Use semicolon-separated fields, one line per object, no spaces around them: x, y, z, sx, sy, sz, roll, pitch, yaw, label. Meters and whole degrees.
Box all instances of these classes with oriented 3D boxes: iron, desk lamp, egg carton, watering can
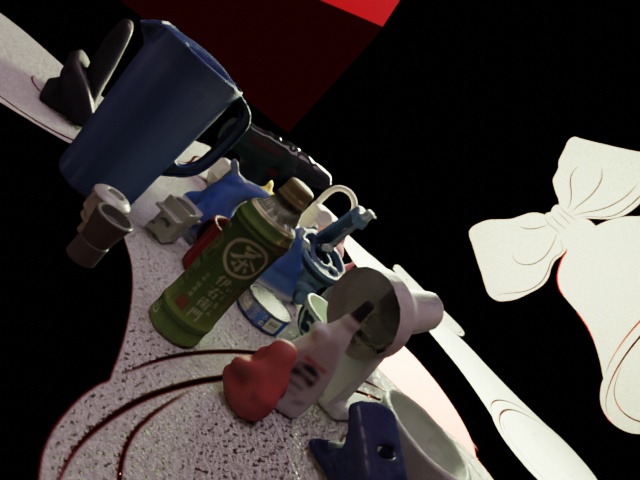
-0.101;-0.012;0.956;0.259;0.141;0.118;40;11;-24;iron
0.070;0.142;0.799;0.117;0.213;0.204;50;12;33;desk lamp
-0.185;-0.114;1.246;0.108;0.069;0.150;32;15;-49;egg carton
0.011;-0.046;1.384;0.101;0.194;0.172;40;11;-20;watering can

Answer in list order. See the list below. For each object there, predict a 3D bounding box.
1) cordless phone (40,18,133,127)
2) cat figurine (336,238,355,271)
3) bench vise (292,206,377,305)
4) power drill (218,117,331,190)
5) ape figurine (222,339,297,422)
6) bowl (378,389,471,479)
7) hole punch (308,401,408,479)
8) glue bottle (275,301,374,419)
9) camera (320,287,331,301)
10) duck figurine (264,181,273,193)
-0.358;-0.285;0.934;0.094;0.185;0.147;37;12;-36;cordless phone
0.028;0.045;1.301;0.128;0.117;0.067;36;13;-38;cat figurine
0.002;-0.002;1.099;0.122;0.219;0.207;36;13;-39;bench vise
-0.122;-0.112;1.094;0.230;0.208;0.075;40;11;-24;power drill
-0.059;0.146;0.625;0.078;0.092;0.076;40;11;-19;ape figurine
0.128;0.296;0.802;0.168;0.074;0.167;42;10;-9;bowl
0.060;0.252;0.666;0.109;0.091;0.100;32;16;-51;hole punch
0.000;0.133;0.680;0.078;0.173;0.037;40;10;-20;glue bottle
0.084;0.154;1.126;0.144;0.100;0.136;36;13;-37;camera
-0.153;-0.122;1.358;0.105;0.086;0.077;43;10;-8;duck figurine
